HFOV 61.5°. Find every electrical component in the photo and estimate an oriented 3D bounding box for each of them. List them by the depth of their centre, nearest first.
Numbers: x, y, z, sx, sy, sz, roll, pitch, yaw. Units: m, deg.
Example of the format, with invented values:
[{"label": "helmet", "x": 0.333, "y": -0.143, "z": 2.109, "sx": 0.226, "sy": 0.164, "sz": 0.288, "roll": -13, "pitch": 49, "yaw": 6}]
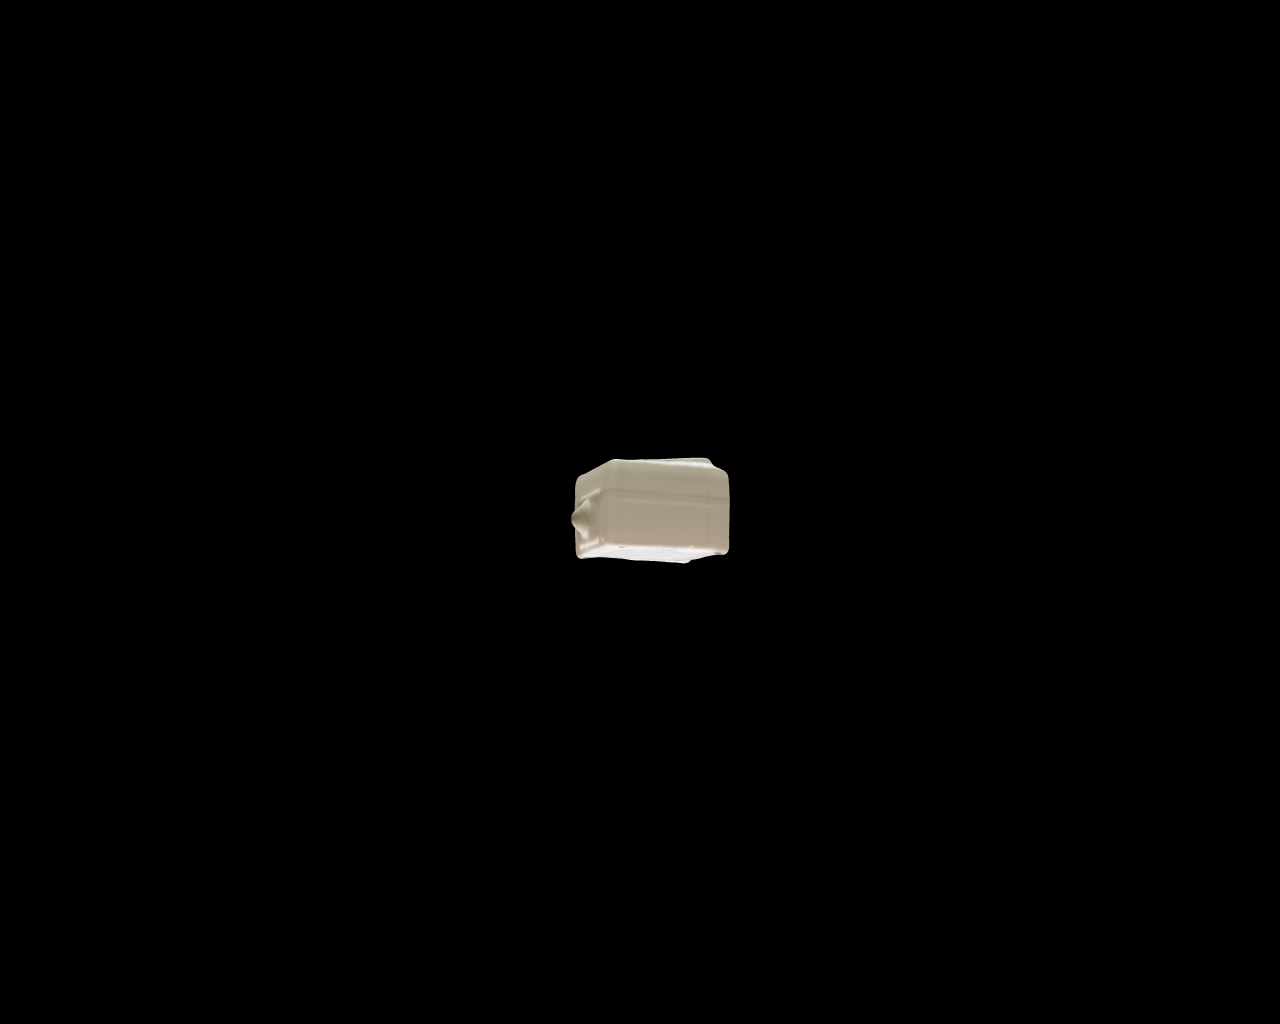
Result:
[{"label": "electrical component", "x": 0.001, "y": -0.003, "z": 0.650, "sx": 0.096, "sy": 0.061, "sz": 0.061, "roll": 5, "pitch": -11, "yaw": -24}]
